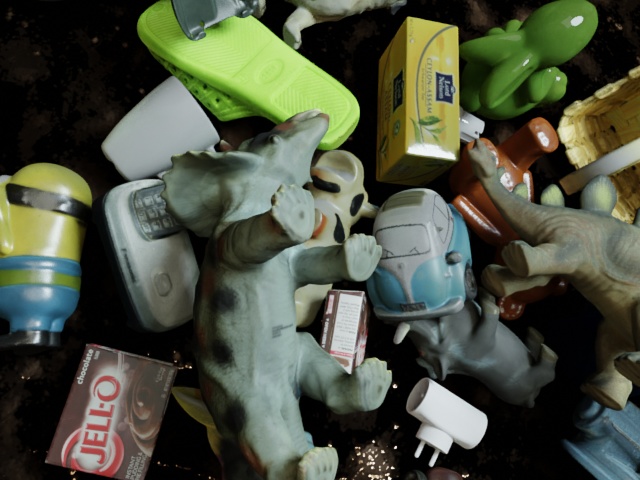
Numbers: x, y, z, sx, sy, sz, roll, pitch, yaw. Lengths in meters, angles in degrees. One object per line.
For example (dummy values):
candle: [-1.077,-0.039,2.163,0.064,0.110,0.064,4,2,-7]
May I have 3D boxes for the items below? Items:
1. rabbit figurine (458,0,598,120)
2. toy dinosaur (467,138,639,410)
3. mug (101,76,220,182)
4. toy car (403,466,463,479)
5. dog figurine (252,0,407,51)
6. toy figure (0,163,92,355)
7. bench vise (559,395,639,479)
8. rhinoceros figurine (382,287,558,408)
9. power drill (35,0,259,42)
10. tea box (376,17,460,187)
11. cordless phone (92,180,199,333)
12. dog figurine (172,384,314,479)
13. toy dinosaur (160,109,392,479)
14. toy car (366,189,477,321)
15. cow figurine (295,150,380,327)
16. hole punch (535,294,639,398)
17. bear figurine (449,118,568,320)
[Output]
rabbit figurine: [0.239,-0.224,0.640,0.159,0.170,0.121,-22,83,-18]
toy dinosaur: [0.324,0.063,0.520,0.471,0.105,0.198,46,70,4]
mug: [-0.166,-0.099,0.572,0.107,0.081,0.109,-35,106,-7]
toy car: [0.117,0.325,0.522,0.089,0.053,0.202,29,49,-13]
dog figurine: [0.008,-0.338,0.661,0.190,0.121,0.172,-34,90,-32]
toy figure: [-0.267,0.016,0.516,0.089,0.082,0.180,-1,74,-21]
bench vise: [0.335,0.289,0.583,0.223,0.129,0.240,39,92,-12]
rhinoceros figurine: [0.161,0.110,0.590,0.190,0.073,0.112,31,106,-1]
power drill: [-0.176,-0.281,0.572,0.232,0.085,0.208,-35,48,-25]
tea box: [0.113,-0.158,0.635,0.068,0.098,0.169,7,75,-12]
cordless phone: [-0.122,0.001,0.548,0.184,0.089,0.146,-19,95,-23]
dog figurine: [-0.069,0.225,0.506,0.219,0.108,0.191,39,75,2]
toy dinosaur: [-0.050,0.076,0.448,0.131,0.192,0.404,4,87,-42]
toy car: [0.102,0.000,0.556,0.102,0.109,0.162,65,31,-34]
cow figurine: [-0.001,-0.002,0.570,0.086,0.127,0.194,18,88,29]
hole punch: [0.329,0.121,0.619,0.092,0.116,0.142,-27,85,-9]
bear figurine: [0.227,-0.017,0.617,0.120,0.132,0.196,-18,76,-15]
